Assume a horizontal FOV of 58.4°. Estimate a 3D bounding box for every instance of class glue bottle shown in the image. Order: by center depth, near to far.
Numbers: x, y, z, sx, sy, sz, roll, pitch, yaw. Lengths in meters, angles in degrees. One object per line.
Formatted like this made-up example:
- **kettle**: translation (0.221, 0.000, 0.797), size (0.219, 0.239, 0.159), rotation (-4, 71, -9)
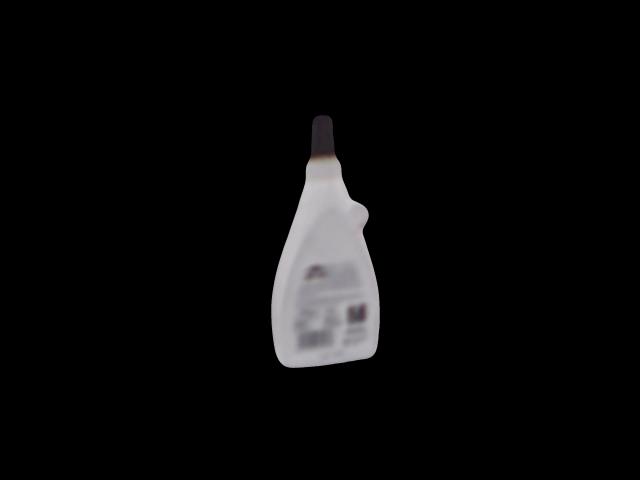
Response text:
- **glue bottle**: translation (0.004, 0.001, 0.400), size (0.078, 0.173, 0.037), rotation (-4, 14, -15)
